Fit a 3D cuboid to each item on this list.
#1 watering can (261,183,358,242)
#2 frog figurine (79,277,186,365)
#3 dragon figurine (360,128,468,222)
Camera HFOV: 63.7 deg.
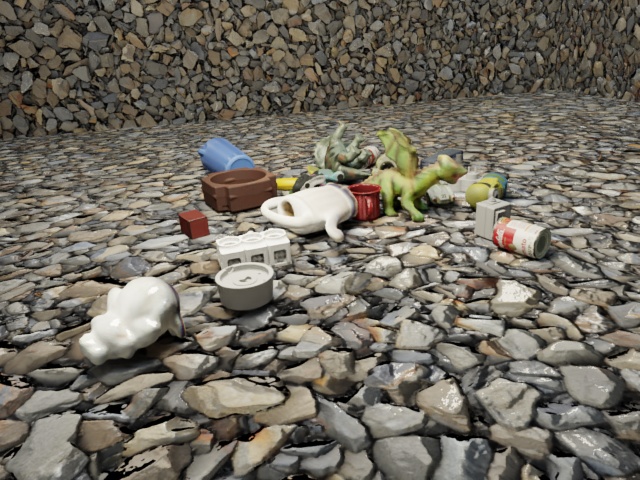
[{"bbox_3d":[0.004,-0.064,1.276,0.226,0.102,0.350,-18,26,-35],"label":"watering can"},{"bbox_3d":[-0.313,0.127,0.842,0.160,0.120,0.139,-9,38,-45],"label":"frog figurine"},{"bbox_3d":[0.202,-0.187,1.387,0.413,0.238,0.124,18,34,39],"label":"dragon figurine"}]
